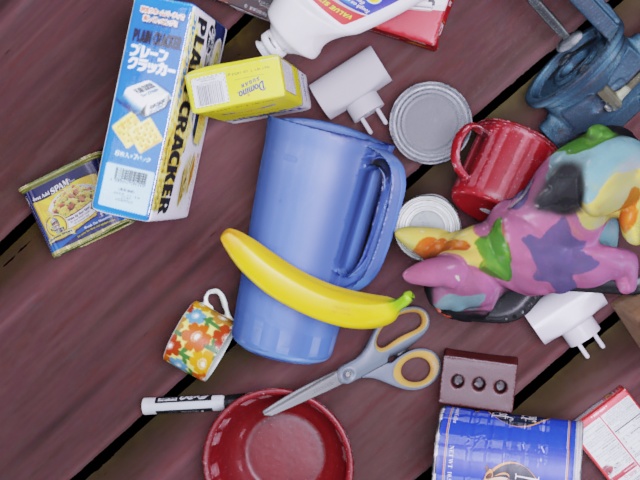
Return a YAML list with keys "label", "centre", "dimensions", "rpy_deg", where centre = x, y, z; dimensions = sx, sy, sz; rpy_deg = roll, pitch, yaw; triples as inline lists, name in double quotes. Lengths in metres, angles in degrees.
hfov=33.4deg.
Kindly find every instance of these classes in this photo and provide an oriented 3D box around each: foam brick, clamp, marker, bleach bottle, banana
- label: "foam brick"
  centre: [0.165, 0.146, 1.112]
  dimensions: [0.078, 0.051, 0.053]
  rpy_deg: [6, 94, 7]
- label: "clamp"
  centre: [0.211, 0.015, 1.096]
  dimensions: [0.210, 0.036, 0.164]
  rpy_deg: [-24, 63, 18]
- label: "marker"
  centre: [-0.136, 0.180, 1.172]
  dimensions: [0.121, 0.020, 0.020]
  rpy_deg: [-4, 92, 8]
- label: "bleach bottle"
  centre: [0.049, -0.248, 1.034]
  dimensions: [0.251, 0.068, 0.102]
  rpy_deg: [-34, 109, 17]
- label: "banana"
  centre: [-0.005, 0.043, 1.011]
  dimensions: [0.198, 0.037, 0.070]
  rpy_deg: [18, 123, 16]

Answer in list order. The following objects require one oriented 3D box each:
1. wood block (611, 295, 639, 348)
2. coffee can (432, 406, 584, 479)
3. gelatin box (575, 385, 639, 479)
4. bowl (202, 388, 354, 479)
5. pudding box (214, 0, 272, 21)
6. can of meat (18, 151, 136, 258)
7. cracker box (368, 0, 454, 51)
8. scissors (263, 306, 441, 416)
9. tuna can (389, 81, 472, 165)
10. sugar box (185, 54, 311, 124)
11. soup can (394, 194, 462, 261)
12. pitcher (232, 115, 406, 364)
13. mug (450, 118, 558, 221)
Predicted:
- label: "wood block"
  centre: [0.349, 0.083, 1.006]
  dimensions: [0.090, 0.206, 0.091]
  rpy_deg: [-32, 87, 7]
- label: "coffee can"
  centre: [0.187, 0.224, 1.064]
  dimensions: [0.140, 0.102, 0.103]
  rpy_deg: [4, 93, 13]
- label: "gelatin box"
  centre: [0.312, 0.208, 1.105]
  dimensions: [0.073, 0.030, 0.089]
  rpy_deg: [-39, 86, 5]
- label: "bowl"
  centre: [-0.041, 0.234, 1.143]
  dimensions: [0.162, 0.055, 0.162]
  rpy_deg: [0, 92, 8]
- label: "pudding box"
  centre: [-0.083, -0.292, 1.135]
  dimensions: [0.113, 0.039, 0.090]
  rpy_deg: [24, 95, 7]
- label: "can of meat"
  centre: [-0.262, -0.038, 1.163]
  dimensions: [0.102, 0.057, 0.084]
  rpy_deg: [-25, 91, 9]
- label: "cracker box"
  centre: [0.077, -0.321, 1.096]
  dimensions: [0.164, 0.072, 0.214]
  rpy_deg: [20, 96, 8]
- label: "scissors"
  centre: [0.045, 0.150, 1.116]
  dimensions: [0.201, 0.016, 0.096]
  rpy_deg: [-40, 98, -12]
- label: "tuna can"
  centre: [0.116, -0.121, 1.117]
  dimensions: [0.086, 0.033, 0.086]
  rpy_deg: [0, 92, 8]
- label: "sugar box"
  centre: [-0.067, -0.148, 1.070]
  dimensions: [0.093, 0.176, 0.048]
  rpy_deg: [-9, 89, 9]
- label: "soup can"
  centre: [0.111, -0.013, 1.087]
  dimensions: [0.068, 0.102, 0.068]
  rpy_deg: [0, 92, 7]
- label: "pitcher"
  centre: [-0.007, 0.001, 1.089]
  dimensions: [0.145, 0.149, 0.243]
  rpy_deg: [12, 97, -3]
- label: "mug"
  centre: [0.174, -0.069, 1.063]
  dimensions: [0.117, 0.093, 0.081]
  rpy_deg: [35, 74, -31]
